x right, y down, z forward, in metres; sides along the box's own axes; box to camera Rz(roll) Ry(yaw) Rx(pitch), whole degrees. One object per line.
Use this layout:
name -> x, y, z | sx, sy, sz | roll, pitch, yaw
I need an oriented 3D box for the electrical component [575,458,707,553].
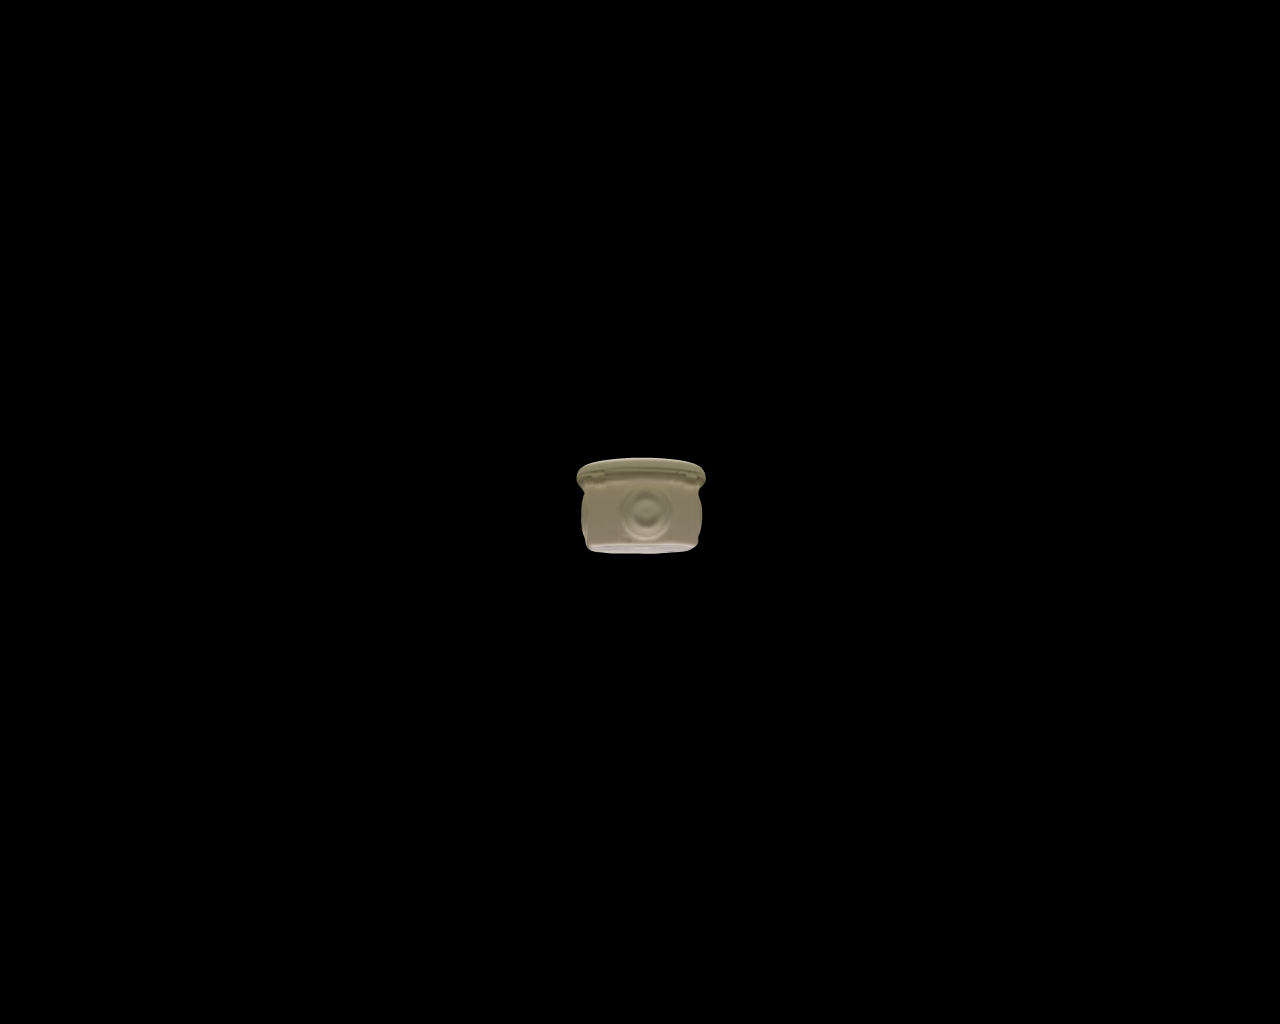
electrical component -> 0.001, -0.003, 0.650 | 0.080, 0.051, 0.080 | 0, -7, 0
